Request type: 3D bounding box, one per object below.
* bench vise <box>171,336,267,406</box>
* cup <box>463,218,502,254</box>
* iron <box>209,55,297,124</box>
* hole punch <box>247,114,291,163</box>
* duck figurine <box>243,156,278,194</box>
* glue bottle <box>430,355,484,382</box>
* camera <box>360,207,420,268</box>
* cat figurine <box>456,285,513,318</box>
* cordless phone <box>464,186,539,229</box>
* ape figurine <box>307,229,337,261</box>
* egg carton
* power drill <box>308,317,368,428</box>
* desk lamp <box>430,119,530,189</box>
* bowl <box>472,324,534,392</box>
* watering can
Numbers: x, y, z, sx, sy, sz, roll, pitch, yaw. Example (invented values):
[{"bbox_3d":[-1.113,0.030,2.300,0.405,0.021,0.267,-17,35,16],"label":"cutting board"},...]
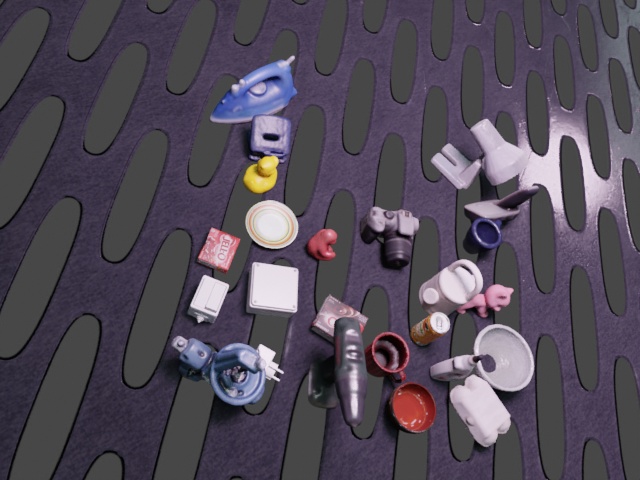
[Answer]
[{"bbox_3d":[-0.192,0.252,1.118,0.208,0.219,0.121,14,61,-14],"label":"bench vise"},{"bbox_3d":[0.440,-0.008,1.563,0.118,0.095,0.091,-36,81,-31],"label":"cup"},{"bbox_3d":[-0.171,-0.397,1.496,0.259,0.141,0.118,-34,80,-31],"label":"iron"},{"bbox_3d":[-0.128,-0.260,1.474,0.109,0.091,0.101,3,64,-19],"label":"hole punch"},{"bbox_3d":[-0.142,-0.170,1.427,0.077,0.086,0.105,42,58,3],"label":"duck figurine"},{"bbox_3d":[0.326,0.291,1.324,0.078,0.173,0.037,6,63,-18],"label":"glue bottle"},{"bbox_3d":[0.186,-0.007,1.462,0.143,0.100,0.137,11,62,-16],"label":"camera"},{"bbox_3d":[0.428,0.148,1.467,0.128,0.117,0.067,9,62,-16],"label":"cat figurine"},{"bbox_3d":[0.501,-0.102,1.580,0.148,0.185,0.094,-14,70,-26],"label":"cordless phone"},{"bbox_3d":[0.013,0.005,1.395,0.076,0.092,0.078,12,61,-15],"label":"ape figurine"},{"bbox_3d":[0.374,0.402,1.348,0.107,0.069,0.150,-28,77,-30],"label":"egg carton"},{"bbox_3d":[0.041,0.287,1.196,0.076,0.208,0.229,10,62,-16],"label":"power drill"},{"bbox_3d":[0.451,-0.229,1.608,0.203,0.213,0.118,44,58,5],"label":"desk lamp"},{"bbox_3d":[0.439,0.299,1.421,0.168,0.074,0.167,9,62,-17],"label":"bowl"},{"bbox_3d":[0.324,0.118,1.397,0.101,0.194,0.173,44,58,5],"label":"watering can"}]
